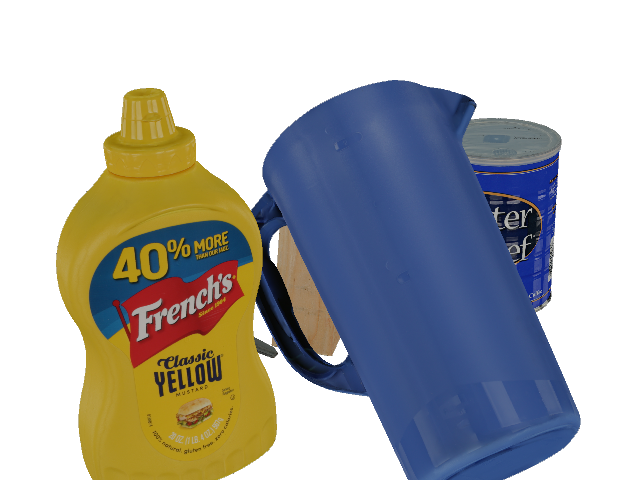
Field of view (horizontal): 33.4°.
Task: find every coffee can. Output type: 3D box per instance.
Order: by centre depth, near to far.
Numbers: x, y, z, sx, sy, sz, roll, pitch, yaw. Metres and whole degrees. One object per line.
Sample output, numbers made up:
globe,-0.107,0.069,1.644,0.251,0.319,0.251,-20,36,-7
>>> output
coffee can,0.144,-0.020,0.887,0.103,0.140,0.103,-2,24,1

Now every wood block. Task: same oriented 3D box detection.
wood block,-0.010,0.042,1.477,0.090,0.206,0.090,9,22,9

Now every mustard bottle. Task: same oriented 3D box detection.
mustard bottle,-0.073,0.023,0.504,0.096,0.192,0.058,-12,24,-23

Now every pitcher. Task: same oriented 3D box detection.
pitcher,0.054,0.036,0.674,0.144,0.243,0.149,-10,-27,-26

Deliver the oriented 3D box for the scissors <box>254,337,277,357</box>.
scissors,-0.105,0.050,0.882,0.202,0.016,0.096,13,26,22
